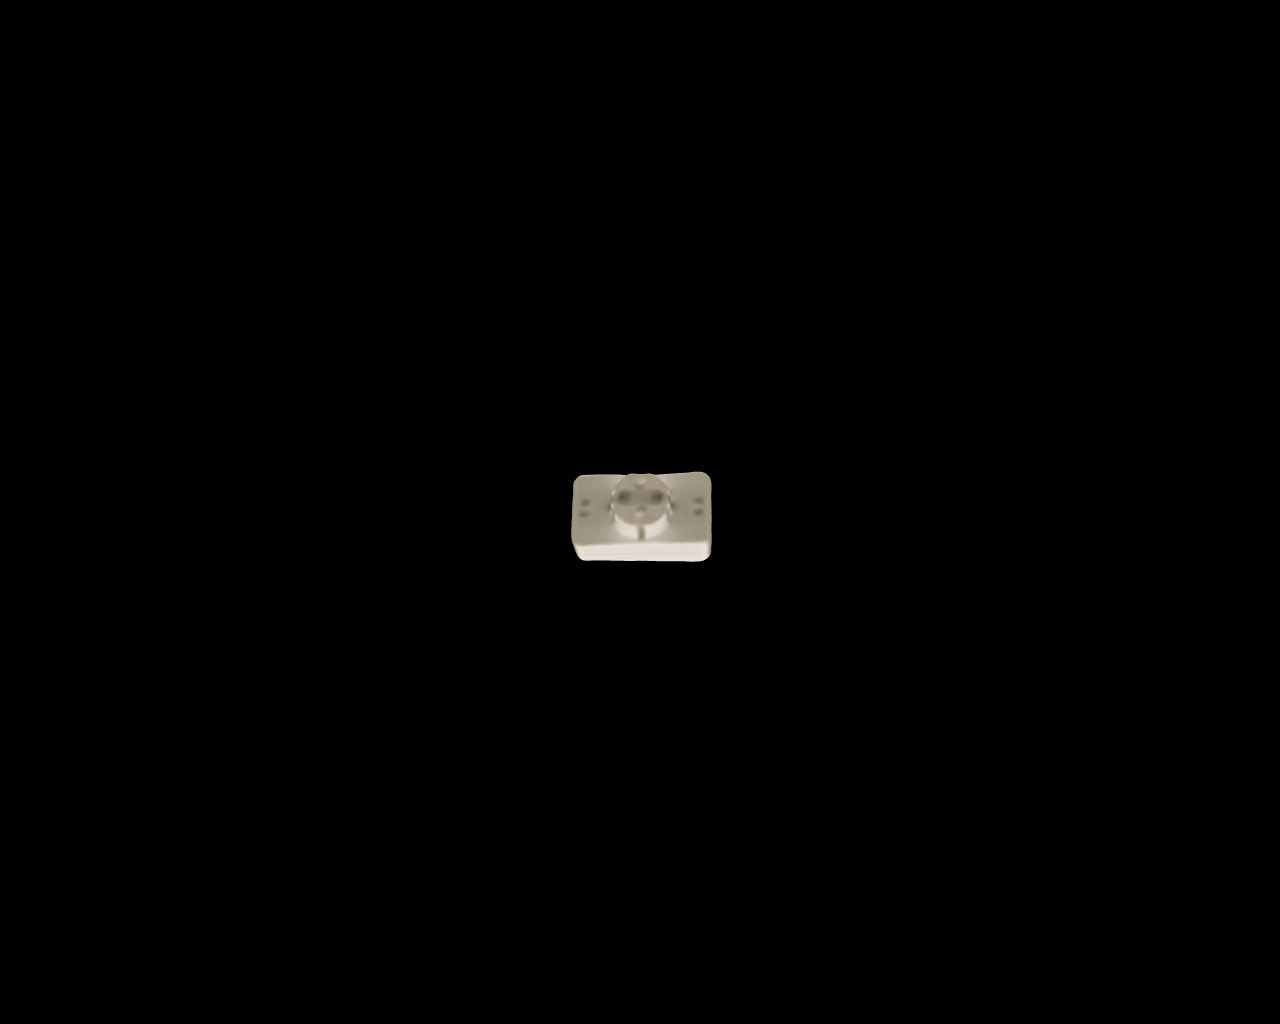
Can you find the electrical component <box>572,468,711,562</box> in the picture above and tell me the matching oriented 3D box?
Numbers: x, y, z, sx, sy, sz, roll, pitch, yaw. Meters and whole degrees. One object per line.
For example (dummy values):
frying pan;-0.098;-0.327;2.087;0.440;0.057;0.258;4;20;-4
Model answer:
electrical component;0.001;-0.003;0.650;0.083;0.047;0.075;-1;-19;2
